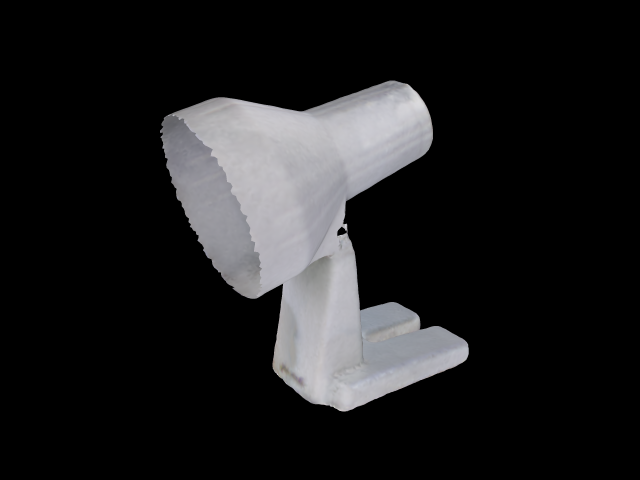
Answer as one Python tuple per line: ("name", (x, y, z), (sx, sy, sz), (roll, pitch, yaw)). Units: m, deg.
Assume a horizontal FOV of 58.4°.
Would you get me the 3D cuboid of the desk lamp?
("desk lamp", (0.004, 0.001, 0.400), (0.204, 0.214, 0.117), (-12, 23, -31))
